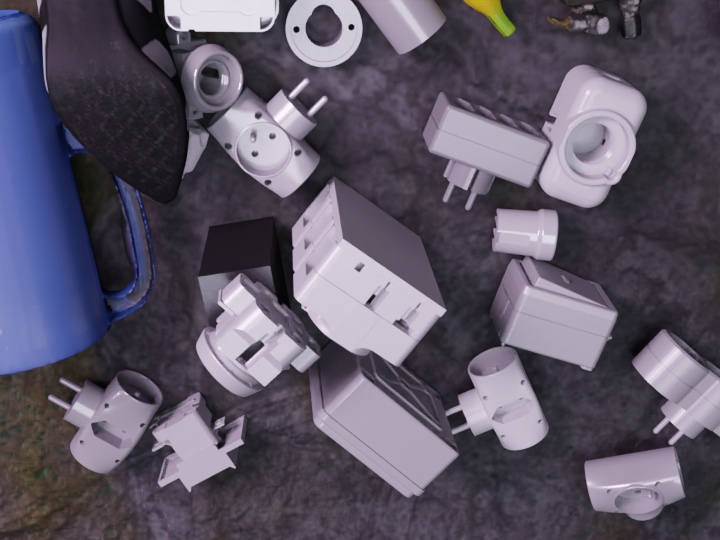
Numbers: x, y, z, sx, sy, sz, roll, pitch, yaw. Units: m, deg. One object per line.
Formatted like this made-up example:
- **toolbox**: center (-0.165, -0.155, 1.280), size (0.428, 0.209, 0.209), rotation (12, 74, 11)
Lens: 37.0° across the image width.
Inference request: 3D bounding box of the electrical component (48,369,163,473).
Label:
- **electrical component**: center (-0.215, 0.115, 0.881), size (0.079, 0.043, 0.077), rotation (32, 107, -14)

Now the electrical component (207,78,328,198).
- **electrical component**: center (-0.059, -0.107, 0.798), size (0.079, 0.044, 0.077), rotation (-43, 108, 13)

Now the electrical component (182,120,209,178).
- **electrical component**: center (-0.144, -0.085, 0.803), size (0.043, 0.043, 0.062), rotation (27, 110, -13)

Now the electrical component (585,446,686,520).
- **electrical component**: center (0.243, 0.191, 0.935), size (0.077, 0.044, 0.079), rotation (-13, 133, 17)

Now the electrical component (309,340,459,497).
- **electrical component**: center (0.017, 0.109, 0.857), size (0.109, 0.108, 0.056), rotation (41, 102, -17)

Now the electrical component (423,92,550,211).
- **electrical component**: center (0.087, -0.082, 0.815), size (0.083, 0.047, 0.075), rotation (19, 110, -10)

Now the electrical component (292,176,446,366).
- **electrical component**: center (0.000, 0.000, 0.788), size (0.089, 0.150, 0.061), rotation (34, 105, -16)

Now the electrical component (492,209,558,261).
- **electrical component**: center (0.129, -0.029, 0.844), size (0.046, 0.040, 0.040), rotation (6, 112, 1)

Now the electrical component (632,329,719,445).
- **electrical component**: center (0.280, 0.116, 0.904), size (0.138, 0.052, 0.073), rotation (36, 106, -17)

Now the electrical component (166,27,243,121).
- **electrical component**: center (-0.116, -0.139, 0.770), size (0.048, 0.055, 0.066), rotation (-21, 118, -36)

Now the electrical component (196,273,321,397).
- **electrical component**: center (-0.075, 0.049, 0.740), size (0.057, 0.058, 0.078), rotation (-43, 108, 11)

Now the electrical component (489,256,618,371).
- **electrical component**: center (0.161, 0.033, 0.859), size (0.096, 0.061, 0.061), rotation (16, 110, -10)

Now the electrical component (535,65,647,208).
- **electrical component**: center (0.171, -0.099, 0.807), size (0.054, 0.059, 0.095), rotation (18, 110, -10)

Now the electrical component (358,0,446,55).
- **electrical component**: center (0.021, -0.199, 0.766), size (0.043, 0.043, 0.081), rotation (-36, 110, 11)

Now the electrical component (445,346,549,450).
- **electrical component**: center (0.108, 0.114, 0.898), size (0.079, 0.043, 0.077), rotation (-24, 112, 6)

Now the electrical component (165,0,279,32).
- **electrical component**: center (-0.096, -0.224, 0.741), size (0.078, 0.057, 0.113), rotation (0, 112, -3)

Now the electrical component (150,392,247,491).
- **electrical component**: center (-0.138, 0.141, 0.897), size (0.081, 0.042, 0.063), rotation (-29, 109, 8)
